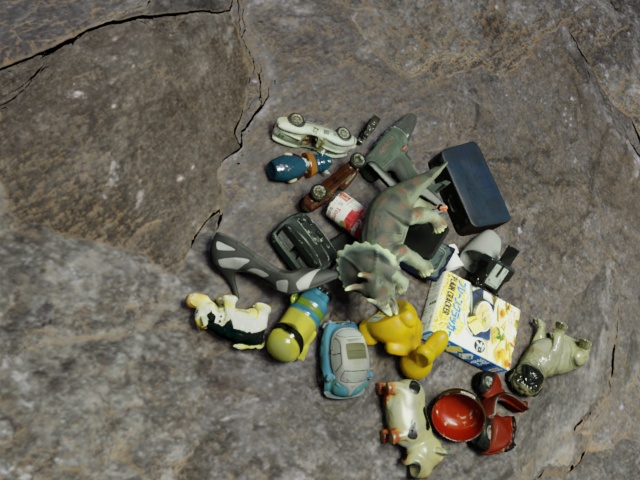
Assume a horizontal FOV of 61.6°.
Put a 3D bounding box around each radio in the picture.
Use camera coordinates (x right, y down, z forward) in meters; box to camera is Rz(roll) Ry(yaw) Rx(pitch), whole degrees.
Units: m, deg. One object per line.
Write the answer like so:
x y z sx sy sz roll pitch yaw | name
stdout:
0.378 -0.129 1.372 0.131 0.073 0.229 -15 76 -25 | radio

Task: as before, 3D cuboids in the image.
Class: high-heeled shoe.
-0.095 0.037 1.075 0.249 0.086 0.145 -11 95 6 | high-heeled shoe

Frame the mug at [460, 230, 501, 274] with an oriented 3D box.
0.412 0.031 1.322 0.109 0.081 0.107 40 54 -1 | mug

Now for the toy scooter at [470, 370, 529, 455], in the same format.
0.402 0.389 1.190 0.135 0.075 0.184 21 60 -14 | toy scooter

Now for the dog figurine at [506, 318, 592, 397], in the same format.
0.545 0.305 1.277 0.172 0.121 0.190 33 77 -5 | dog figurine

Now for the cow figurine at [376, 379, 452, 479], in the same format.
0.192 0.385 1.103 0.127 0.085 0.195 -1 71 -16 | cow figurine

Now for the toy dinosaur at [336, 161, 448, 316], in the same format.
0.151 -0.026 1.123 0.192 0.131 0.405 27 65 -25 | toy dinosaur

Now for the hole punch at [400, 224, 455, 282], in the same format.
0.242 0.026 1.248 0.142 0.116 0.092 -54 131 -25 | hole punch

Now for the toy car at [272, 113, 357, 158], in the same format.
-0.012 -0.238 1.251 0.202 0.073 0.056 13 63 -17 | toy car

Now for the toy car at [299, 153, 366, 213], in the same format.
0.033 -0.128 1.221 0.202 0.089 0.053 -40 87 -30 | toy car

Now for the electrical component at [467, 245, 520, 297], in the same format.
0.406 0.063 1.241 0.075 0.048 0.119 25 99 -16 | electrical component

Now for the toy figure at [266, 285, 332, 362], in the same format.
-0.042 0.162 1.081 0.082 0.089 0.180 23 62 29 | toy figure

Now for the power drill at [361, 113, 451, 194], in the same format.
0.224 -0.189 1.327 0.232 0.086 0.207 -41 93 -27 | power drill

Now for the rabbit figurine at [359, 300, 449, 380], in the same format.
0.193 0.217 1.139 0.122 0.162 0.173 -32 103 -40 | rabbit figurine

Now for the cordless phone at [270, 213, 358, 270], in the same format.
-0.003 -0.004 1.177 0.184 0.088 0.146 -31 78 -41 | cordless phone

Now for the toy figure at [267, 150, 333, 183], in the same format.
-0.043 -0.170 1.222 0.154 0.064 0.058 -13 36 -30 | toy figure

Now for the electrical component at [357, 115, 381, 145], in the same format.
0.123 -0.278 1.326 0.021 0.063 0.094 36 61 -7 | electrical component

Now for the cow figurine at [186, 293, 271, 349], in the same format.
-0.183 0.157 1.043 0.167 0.068 0.098 14 72 -16 | cow figurine

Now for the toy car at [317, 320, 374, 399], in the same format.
0.058 0.237 1.089 0.109 0.103 0.161 4 71 -22 | toy car
